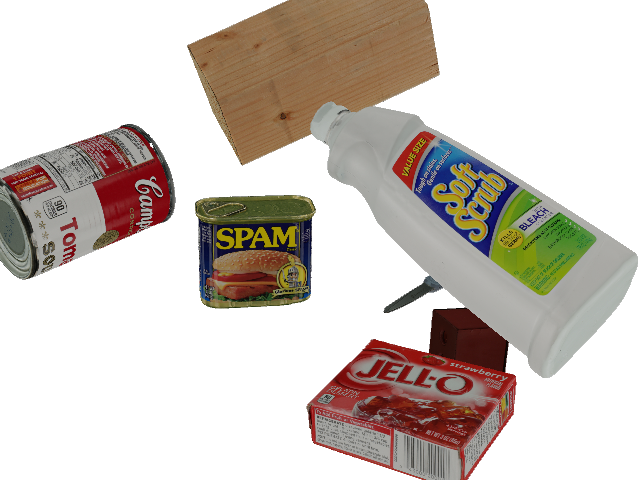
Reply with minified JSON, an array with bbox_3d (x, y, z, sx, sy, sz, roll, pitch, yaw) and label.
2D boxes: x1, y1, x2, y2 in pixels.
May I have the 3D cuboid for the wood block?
[{"bbox_3d":[-0.005,-0.167,0.990,0.206,0.090,0.091,-25,-40,-5],"label":"wood block"}]

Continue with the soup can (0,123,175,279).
[{"bbox_3d":[-0.151,-0.025,0.662,0.102,0.068,0.069,-26,16,-35],"label":"soup can"}]

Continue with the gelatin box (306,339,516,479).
[{"bbox_3d":[0.049,0.089,0.566,0.089,0.030,0.073,13,30,29],"label":"gelatin box"}]

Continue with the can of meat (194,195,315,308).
[{"bbox_3d":[-0.056,0.010,0.921,0.102,0.084,0.057,-2,20,-8],"label":"can of meat"}]

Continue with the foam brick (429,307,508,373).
[{"bbox_3d":[0.127,0.102,0.925,0.051,0.078,0.053,-3,17,-19],"label":"foam brick"}]

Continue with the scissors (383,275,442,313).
[{"bbox_3d":[0.125,0.038,1.260,0.201,0.016,0.096,-11,40,-36],"label":"scissors"}]

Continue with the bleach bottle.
[{"bbox_3d":[0.087,-0.019,0.740,0.251,0.068,0.102,37,60,25],"label":"bleach bottle"}]
